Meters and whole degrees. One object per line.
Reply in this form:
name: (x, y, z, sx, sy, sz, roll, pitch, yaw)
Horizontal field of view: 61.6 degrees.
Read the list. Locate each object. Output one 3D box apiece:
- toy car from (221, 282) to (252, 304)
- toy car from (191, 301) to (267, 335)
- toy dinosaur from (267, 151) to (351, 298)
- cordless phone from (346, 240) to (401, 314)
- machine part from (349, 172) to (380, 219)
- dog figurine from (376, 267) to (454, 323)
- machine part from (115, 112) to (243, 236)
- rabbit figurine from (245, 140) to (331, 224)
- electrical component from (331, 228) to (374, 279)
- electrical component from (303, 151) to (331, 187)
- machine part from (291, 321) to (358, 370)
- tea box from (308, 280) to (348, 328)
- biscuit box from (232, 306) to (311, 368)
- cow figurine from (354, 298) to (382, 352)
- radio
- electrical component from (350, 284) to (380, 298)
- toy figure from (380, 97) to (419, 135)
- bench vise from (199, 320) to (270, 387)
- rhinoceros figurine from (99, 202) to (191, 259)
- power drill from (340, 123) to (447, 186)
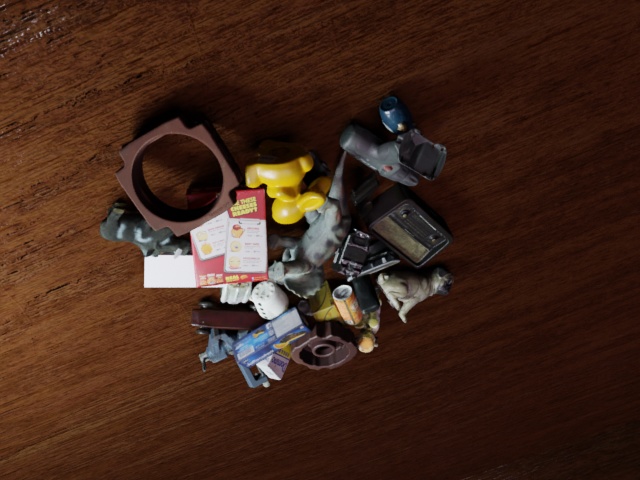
toy car: (-0.201, 0.092, 1.340, 0.073, 0.056, 0.201, 4, 132, -20)
toy car: (-0.240, 0.209, 1.422, 0.202, 0.089, 0.053, 5, 171, -19)
toy dinosaur: (-0.002, -0.011, 1.261, 0.404, 0.131, 0.192, -50, 146, 19)
cordless phone: (0.143, 0.096, 1.351, 0.147, 0.184, 0.088, -21, 131, 5)
machine part: (0.100, -0.100, 1.211, 0.084, 0.039, 0.138, -46, 164, -14)
dog figurine: (0.264, 0.108, 1.474, 0.190, 0.121, 0.172, -36, 137, -1)
machine part: (-0.268, -0.128, 1.039, 0.201, 0.087, 0.200, -29, 109, 5)
rabbit figurine: (-0.060, -0.109, 1.106, 0.162, 0.122, 0.173, 3, 126, 8)
electrical component: (0.075, 0.029, 1.300, 0.058, 0.134, 0.115, 22, 91, -8)
electrical component: (-0.007, -0.140, 1.147, 0.063, 0.094, 0.021, -46, 157, 27)
machine part: (0.011, 0.285, 1.453, 0.179, 0.056, 0.179, -2, 137, -2)
tea box: (0.025, 0.203, 1.483, 0.068, 0.098, 0.169, -20, 133, 4)
biscuit box: (-0.127, 0.253, 1.389, 0.203, 0.059, 0.062, -31, 144, 5)
cow figurine: (0.133, 0.246, 1.507, 0.068, 0.167, 0.098, 5, 146, 11)
radio: (0.221, -0.033, 1.325, 0.131, 0.073, 0.229, -38, 132, 21)
electrical component: (0.118, 0.143, 1.466, 0.102, 0.078, 0.045, 4, 120, -7)
toy figure: (0.176, -0.237, 1.124, 0.058, 0.064, 0.154, 0, 152, 36)
bench vise: (-0.212, 0.331, 1.509, 0.224, 0.129, 0.240, -29, 118, -16)
rhinoceros figurine: (-0.368, -0.015, 1.147, 0.190, 0.073, 0.112, 15, 98, -23)
power drill: (0.167, -0.170, 1.106, 0.232, 0.207, 0.086, 26, 92, -25)
